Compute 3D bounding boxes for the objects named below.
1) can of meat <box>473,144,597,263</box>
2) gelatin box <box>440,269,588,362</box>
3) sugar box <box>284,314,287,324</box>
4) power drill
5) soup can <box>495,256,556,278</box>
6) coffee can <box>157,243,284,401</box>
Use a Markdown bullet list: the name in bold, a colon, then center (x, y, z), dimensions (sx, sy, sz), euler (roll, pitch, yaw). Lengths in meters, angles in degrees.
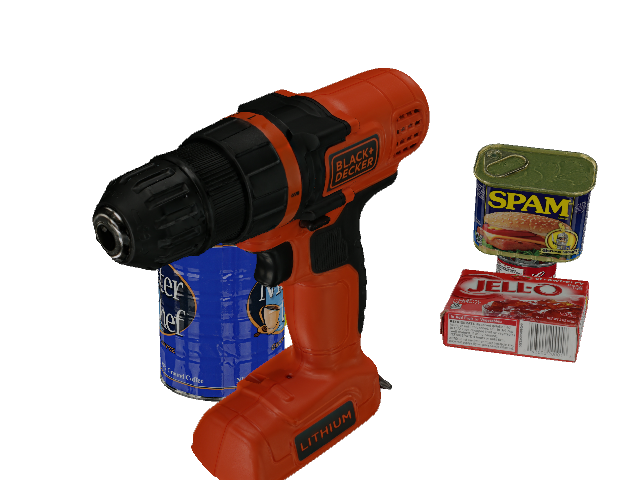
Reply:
- **can of meat**: center (0.183, -0.031, 0.929), dimensions (0.102, 0.084, 0.057), euler (8, 42, 13)
- **gelatin box**: center (0.131, 0.048, 0.715), dimensions (0.089, 0.030, 0.073), euler (6, 22, 17)
- **sugar box**: center (-0.061, 0.046, 1.137), dimensions (0.093, 0.048, 0.176), euler (7, 27, 17)
- **power drill**: center (-0.022, 0.024, 0.496), dimensions (0.057, 0.188, 0.184), euler (29, 40, 34)
- **soup can**: center (0.232, 0.064, 1.222), dimensions (0.068, 0.102, 0.068), euler (2, 18, -1)
- **coffee can**: center (-0.078, 0.042, 0.846), dimensions (0.103, 0.140, 0.103), euler (1, 18, -1)
